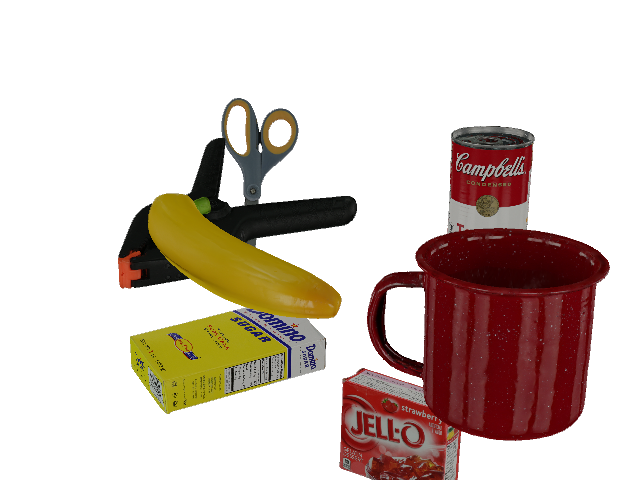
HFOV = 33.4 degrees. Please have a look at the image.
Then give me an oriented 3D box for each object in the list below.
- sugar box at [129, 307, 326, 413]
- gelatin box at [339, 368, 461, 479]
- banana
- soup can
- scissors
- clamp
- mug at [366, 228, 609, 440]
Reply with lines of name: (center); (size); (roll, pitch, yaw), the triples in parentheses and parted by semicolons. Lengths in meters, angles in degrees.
sugar box: (-0.092, 0.112, 1.071); (0.176, 0.048, 0.093); (-16, 32, -25)
gelatin box: (0.057, 0.140, 0.770); (0.089, 0.073, 0.030); (14, 21, 33)
banana: (-0.063, 0.004, 0.682); (0.069, 0.037, 0.198); (-13, 28, -27)
soup can: (0.140, -0.039, 0.890); (0.068, 0.102, 0.068); (0, 19, 0)
scissors: (-0.059, -0.065, 1.194); (0.096, 0.202, 0.016); (-11, -7, -13)
clamp: (-0.095, -0.022, 0.898); (0.165, 0.036, 0.209); (31, 43, 34)
mug: (0.081, 0.046, 0.534); (0.117, 0.081, 0.093); (3, 19, 10)
